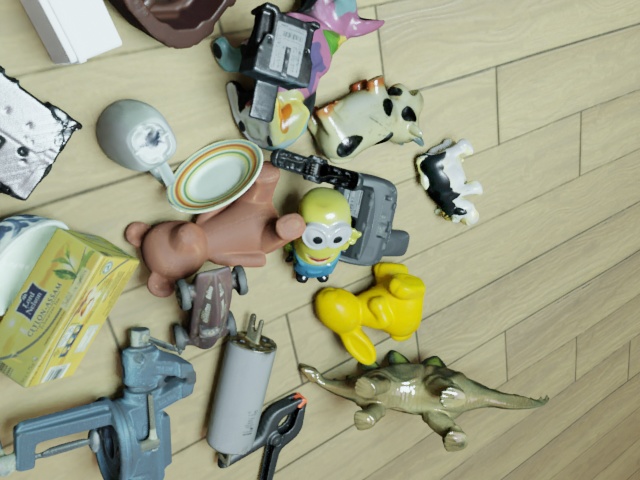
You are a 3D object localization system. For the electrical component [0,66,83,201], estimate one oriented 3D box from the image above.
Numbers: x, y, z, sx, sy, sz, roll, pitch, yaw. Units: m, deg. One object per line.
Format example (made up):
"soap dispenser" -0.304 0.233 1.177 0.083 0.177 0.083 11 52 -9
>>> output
"electrical component" -0.345 -0.107 0.576 0.114 0.058 0.134 37 83 -33

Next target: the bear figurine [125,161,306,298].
"bear figurine" -0.139 -0.012 0.700 0.196 0.132 0.120 -16 75 -32

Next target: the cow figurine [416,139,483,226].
"cow figurine" 0.227 -0.087 0.940 0.098 0.068 0.167 -28 115 -16

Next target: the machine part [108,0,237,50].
"machine part" -0.162 -0.307 0.593 0.179 0.056 0.179 -39 146 -33

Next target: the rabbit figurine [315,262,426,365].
"rabbit figurine" 0.073 0.117 0.900 0.173 0.122 0.162 -1 116 -18

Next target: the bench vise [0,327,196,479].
"bench vise" -0.279 0.229 0.689 0.240 0.129 0.223 -5 109 -39

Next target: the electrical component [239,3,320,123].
"electrical component" -0.051 -0.195 0.608 0.075 0.048 0.119 13 93 -32

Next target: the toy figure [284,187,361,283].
"toy figure" -0.005 -0.002 0.776 0.082 0.089 0.180 -23 158 -19

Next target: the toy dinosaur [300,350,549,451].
"toy dinosaur" 0.195 0.262 0.930 0.472 0.198 0.105 13 100 -2

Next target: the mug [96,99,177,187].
"mug" -0.207 -0.109 0.632 0.081 0.107 0.109 -31 118 -19

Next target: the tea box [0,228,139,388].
"tea box" -0.299 0.077 0.631 0.068 0.098 0.169 29 86 8

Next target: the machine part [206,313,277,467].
"machine part" -0.120 0.230 0.815 0.079 0.079 0.243 9 99 -34

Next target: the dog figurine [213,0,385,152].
"dog figurine" -0.014 -0.237 0.717 0.219 0.109 0.191 -29 118 -25

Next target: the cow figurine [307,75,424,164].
"cow figurine" 0.081 -0.176 0.809 0.195 0.086 0.127 -32 114 -23

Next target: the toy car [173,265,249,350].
"toy car" -0.146 0.096 0.710 0.089 0.053 0.202 -10 153 -23

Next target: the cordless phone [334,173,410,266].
"cordless phone" 0.100 -0.030 0.885 0.184 0.089 0.146 2 104 -44
